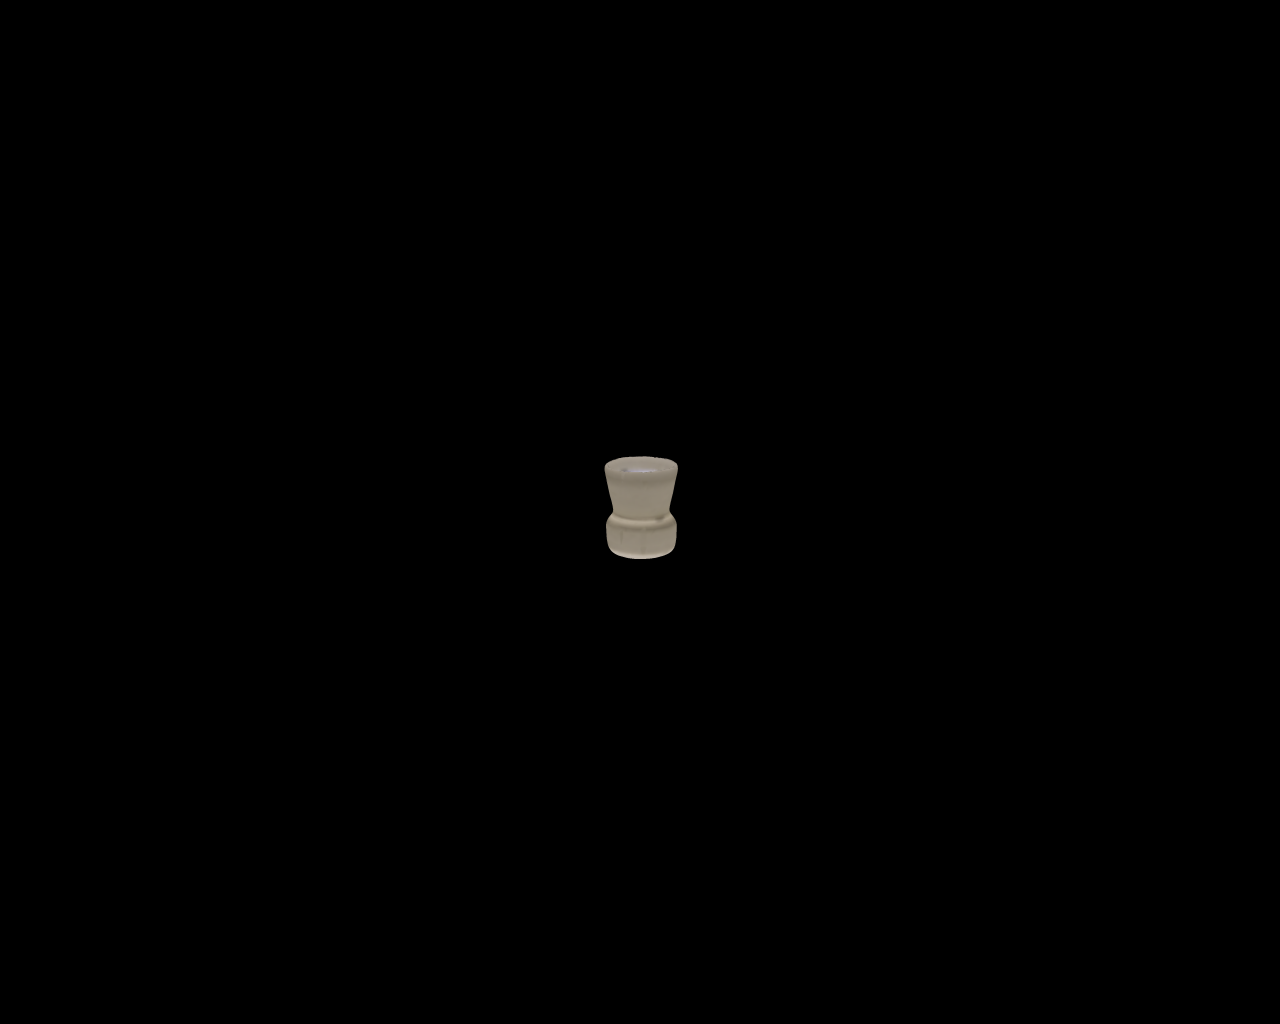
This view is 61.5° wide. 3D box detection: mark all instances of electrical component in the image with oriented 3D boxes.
[{"bbox_3d":[0.001,-0.003,0.650,0.045,0.055,0.045,0,15,0],"label":"electrical component"}]
